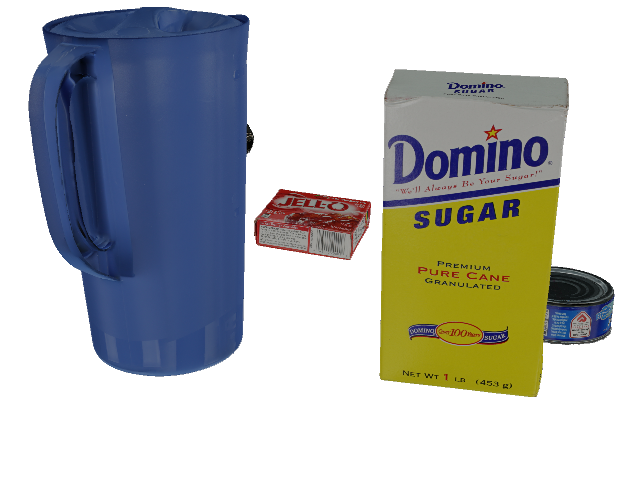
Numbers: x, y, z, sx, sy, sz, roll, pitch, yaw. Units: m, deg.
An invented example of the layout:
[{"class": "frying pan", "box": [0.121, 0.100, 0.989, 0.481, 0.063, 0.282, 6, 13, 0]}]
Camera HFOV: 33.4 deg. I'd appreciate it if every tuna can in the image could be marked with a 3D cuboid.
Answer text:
[{"class": "tuna can", "box": [0.185, 0.049, 0.835, 0.086, 0.034, 0.086, 1, 19, -1]}]

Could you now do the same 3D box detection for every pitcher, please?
[{"class": "pitcher", "box": [-0.117, -0.032, 0.723, 0.149, 0.243, 0.145, -7, 20, -16]}]

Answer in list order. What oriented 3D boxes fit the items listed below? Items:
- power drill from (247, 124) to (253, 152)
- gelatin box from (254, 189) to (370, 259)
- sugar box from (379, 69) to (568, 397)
[{"class": "power drill", "box": [-0.147, -0.068, 1.109, 0.185, 0.188, 0.057, 26, 35, 30]}, {"class": "gelatin box", "box": [-0.006, -0.016, 0.950, 0.089, 0.030, 0.073, 9, 26, 13]}, {"class": "sugar box", "box": [0.080, -0.001, 0.579, 0.093, 0.176, 0.048, 4, 31, 11]}]
